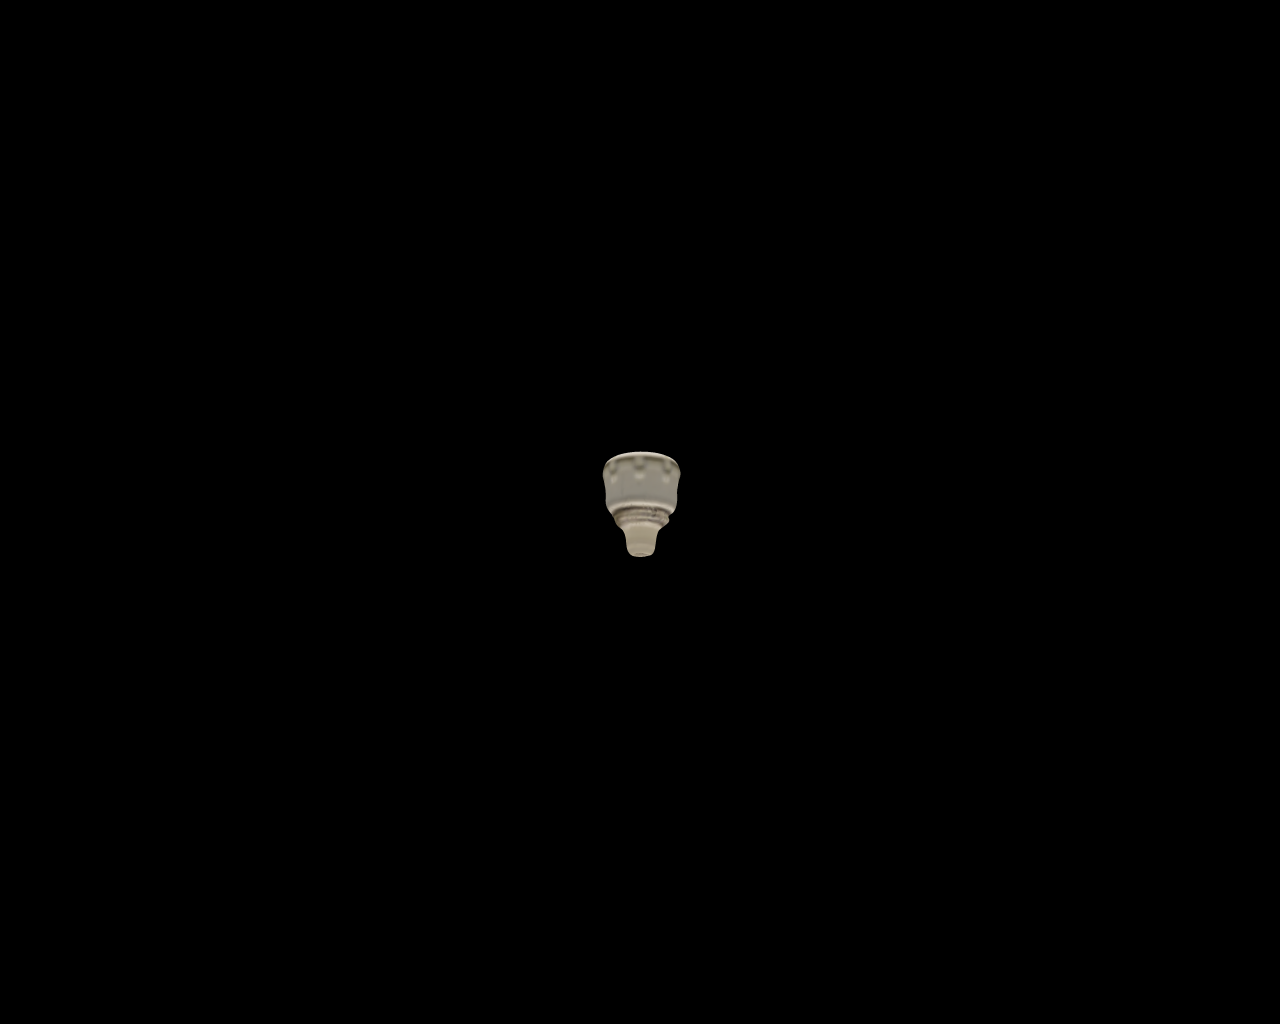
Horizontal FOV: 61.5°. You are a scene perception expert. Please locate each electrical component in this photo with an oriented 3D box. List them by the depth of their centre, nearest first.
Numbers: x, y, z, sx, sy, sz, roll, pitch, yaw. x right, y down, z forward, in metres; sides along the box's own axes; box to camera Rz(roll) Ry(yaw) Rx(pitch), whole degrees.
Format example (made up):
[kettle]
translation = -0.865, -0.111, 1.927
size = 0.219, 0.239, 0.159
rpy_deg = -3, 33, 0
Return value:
[electrical component]
translation = 0.001, -0.003, 0.650
size = 0.048, 0.062, 0.048
rpy_deg = 0, -16, 0
